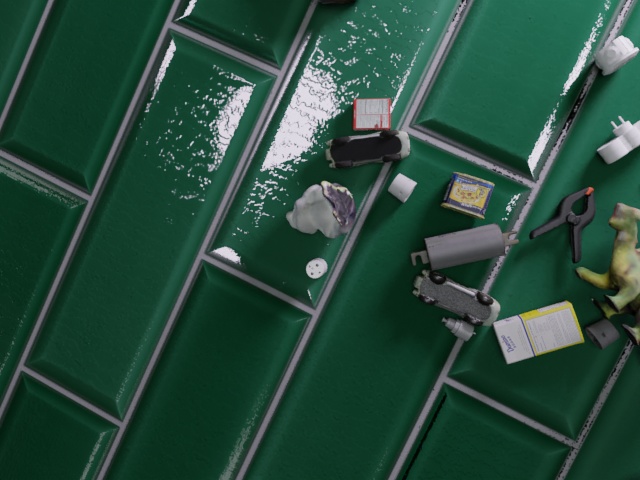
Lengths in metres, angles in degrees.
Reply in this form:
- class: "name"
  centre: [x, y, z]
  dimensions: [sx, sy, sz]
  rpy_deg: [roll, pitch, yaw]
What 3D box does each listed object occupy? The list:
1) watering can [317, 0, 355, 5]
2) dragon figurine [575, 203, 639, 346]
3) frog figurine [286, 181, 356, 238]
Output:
- class: "watering can"
  centre: [0.090, -0.677, 1.197]
  dimensions: [0.347, 0.104, 0.224]
  rpy_deg: [-9, 90, 9]
- class: "dragon figurine"
  centre: [0.722, 0.102, 1.112]
  dimensions: [0.243, 0.123, 0.409]
  rpy_deg: [-36, 96, 0]
- class: "frog figurine"
  centre: [0.004, -0.062, 1.232]
  dimensions: [0.157, 0.125, 0.137]
  rpy_deg: [-32, 96, 44]
